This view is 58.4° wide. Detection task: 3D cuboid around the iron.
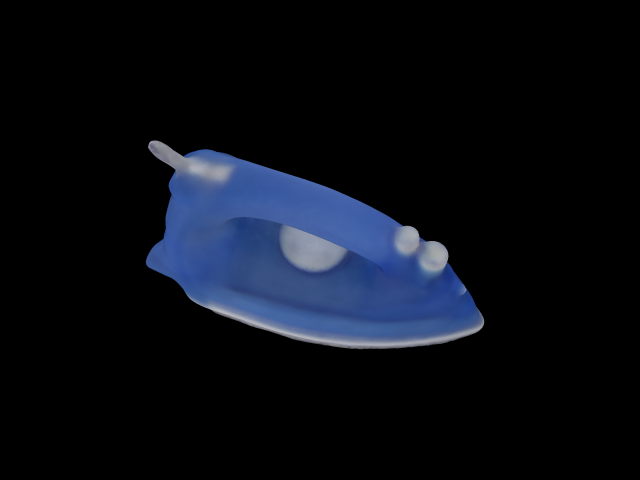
[{"bbox_3d":[0.004,0.001,0.400,0.258,0.141,0.119,17,68,7],"label":"iron"}]
